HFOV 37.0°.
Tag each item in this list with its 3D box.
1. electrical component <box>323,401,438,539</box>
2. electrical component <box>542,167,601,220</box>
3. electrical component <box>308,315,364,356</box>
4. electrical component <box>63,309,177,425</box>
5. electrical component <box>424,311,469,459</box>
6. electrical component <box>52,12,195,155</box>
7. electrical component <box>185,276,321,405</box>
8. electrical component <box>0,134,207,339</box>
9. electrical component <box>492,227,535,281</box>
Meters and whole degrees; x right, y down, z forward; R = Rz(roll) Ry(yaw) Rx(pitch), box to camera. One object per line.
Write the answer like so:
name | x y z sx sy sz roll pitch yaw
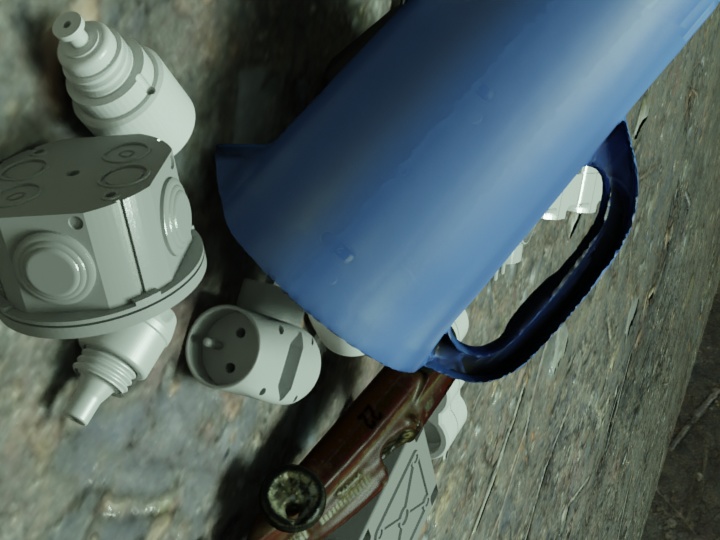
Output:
electrical component | 0.006 0.166 0.761 0.108 0.056 0.108 -60 152 -33
electrical component | 0.123 -0.081 0.829 0.186 0.105 0.060 -13 114 -64
electrical component | 0.000 0.000 0.673 0.079 0.044 0.077 -56 150 -39
electrical component | -0.107 0.038 0.466 0.061 0.035 0.035 -62 153 -24
electrical component | 0.059 0.072 0.834 0.073 0.052 0.138 -48 143 -48
electrical component | -0.096 -0.073 0.425 0.040 0.040 0.078 -68 155 -19
electrical component | -0.051 0.029 0.576 0.077 0.043 0.079 29 75 -66
electrical component | -0.101 -0.014 0.400 0.080 0.080 0.051 -47 138 -48
electrical component | 0.125 -0.030 0.936 0.077 0.044 0.079 -33 131 -58
